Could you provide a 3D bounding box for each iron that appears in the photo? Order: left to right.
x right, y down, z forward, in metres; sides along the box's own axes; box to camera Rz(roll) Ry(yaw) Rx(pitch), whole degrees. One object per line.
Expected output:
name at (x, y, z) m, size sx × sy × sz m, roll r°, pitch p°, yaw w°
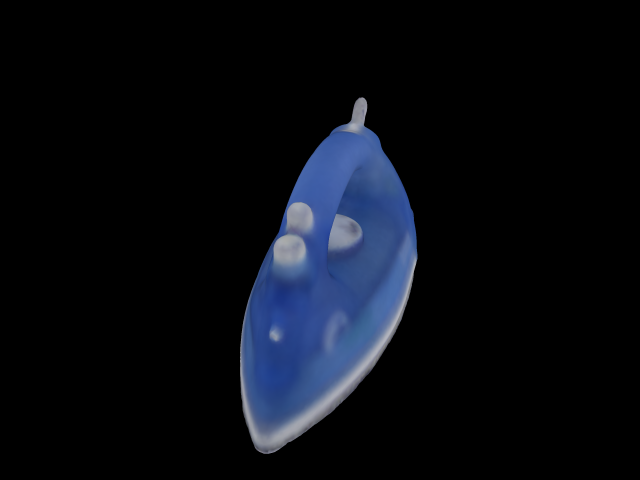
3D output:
iron at (0.004, 0.001, 0.400) m, size 0.118 × 0.141 × 0.258 m, roll 8°, pitch 31°, yaw 13°
